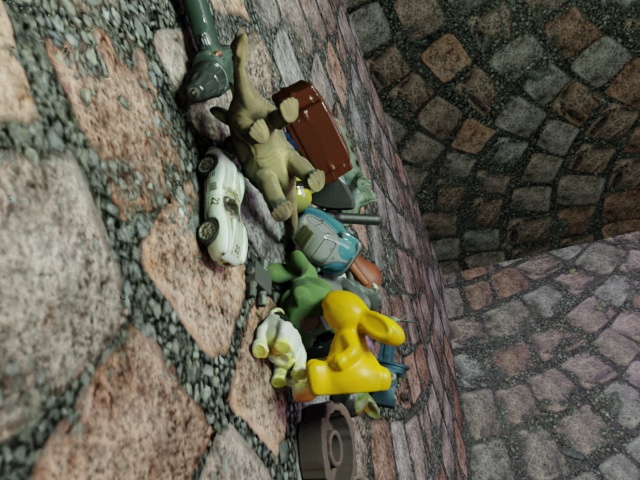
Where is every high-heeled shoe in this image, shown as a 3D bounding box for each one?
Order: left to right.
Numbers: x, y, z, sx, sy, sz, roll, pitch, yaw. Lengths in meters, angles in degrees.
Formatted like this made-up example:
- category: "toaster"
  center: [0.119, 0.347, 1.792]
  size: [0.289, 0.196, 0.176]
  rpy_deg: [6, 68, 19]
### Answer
- category: "high-heeled shoe"
  center: [0.034, -0.114, 1.274]
  size: [0.145, 0.086, 0.249]
  rpy_deg: [19, 18, -47]

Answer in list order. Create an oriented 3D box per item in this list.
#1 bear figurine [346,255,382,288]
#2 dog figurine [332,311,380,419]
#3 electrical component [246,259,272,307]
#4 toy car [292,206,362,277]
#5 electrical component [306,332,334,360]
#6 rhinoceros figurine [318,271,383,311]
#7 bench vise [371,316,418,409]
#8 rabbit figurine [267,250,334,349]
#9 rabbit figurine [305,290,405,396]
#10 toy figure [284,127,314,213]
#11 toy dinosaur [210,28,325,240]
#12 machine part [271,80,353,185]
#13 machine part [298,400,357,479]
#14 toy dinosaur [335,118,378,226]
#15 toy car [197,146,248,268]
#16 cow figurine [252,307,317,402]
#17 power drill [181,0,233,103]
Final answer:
- category: "bear figurine"
  center: [0.057, 0.062, 1.318]
  size: [0.195, 0.132, 0.120]
  rpy_deg: [42, 14, -23]
- category: "dog figurine"
  center: [0.082, 0.280, 1.182]
  size: [0.191, 0.109, 0.219]
  rpy_deg: [-21, 101, -57]
- category: "electrical component"
  center: [-0.107, 0.067, 0.928]
  size: [0.063, 0.021, 0.094]
  rpy_deg: [54, 28, -47]
- category: "toy car"
  center: [-0.002, -0.003, 1.099]
  size: [0.162, 0.109, 0.103]
  rpy_deg: [44, 17, 23]
- category: "electrical component"
  center: [0.013, 0.210, 1.023]
  size: [0.134, 0.115, 0.058]
  rpy_deg: [-78, 151, -51]
- category: "rhinoceros figurine"
  center: [0.046, 0.114, 1.159]
  size: [0.190, 0.073, 0.112]
  rpy_deg: [20, 23, -17]
- category: "bench vise"
  center: [0.172, 0.309, 1.387]
  size: [0.223, 0.129, 0.240]
  rpy_deg: [57, 42, -63]
- category: "rabbit figurine"
  center: [-0.040, 0.097, 1.015]
  size: [0.159, 0.121, 0.170]
  rpy_deg: [54, 8, -34]
- category: "rabbit figurine"
  center: [0.051, 0.164, 0.883]
  size: [0.121, 0.162, 0.173]
  rpy_deg: [30, 50, -60]
- category: "toy figure"
  center: [-0.072, -0.143, 1.110]
  size: [0.089, 0.082, 0.180]
  rpy_deg: [-23, 99, -76]
- category: "toy dinosaur"
  center: [-0.084, -0.129, 0.902]
  size: [0.199, 0.105, 0.470]
  rpy_deg: [46, -22, 41]
- category: "machine part"
  center: [-0.015, -0.228, 1.128]
  size: [0.201, 0.087, 0.201]
  rpy_deg: [59, 1, -23]
- category: "machine part"
  center: [0.015, 0.384, 0.988]
  size: [0.179, 0.056, 0.179]
  rpy_deg: [-15, 90, -71]
- category: "toy dinosaur"
  center: [0.055, -0.227, 1.523]
  size: [0.192, 0.131, 0.404]
  rpy_deg: [-41, 111, -84]
- category: "toy car"
  center: [-0.150, -0.054, 0.838]
  size: [0.073, 0.056, 0.202]
  rpy_deg: [43, 36, -58]
- category: "cow figurine"
  center: [-0.053, 0.199, 0.920]
  size: [0.098, 0.068, 0.167]
  rpy_deg: [-89, 158, -56]
- category: "power drill"
  center: [-0.198, -0.341, 0.889]
  size: [0.232, 0.086, 0.207]
  rpy_deg: [-65, 133, -66]
